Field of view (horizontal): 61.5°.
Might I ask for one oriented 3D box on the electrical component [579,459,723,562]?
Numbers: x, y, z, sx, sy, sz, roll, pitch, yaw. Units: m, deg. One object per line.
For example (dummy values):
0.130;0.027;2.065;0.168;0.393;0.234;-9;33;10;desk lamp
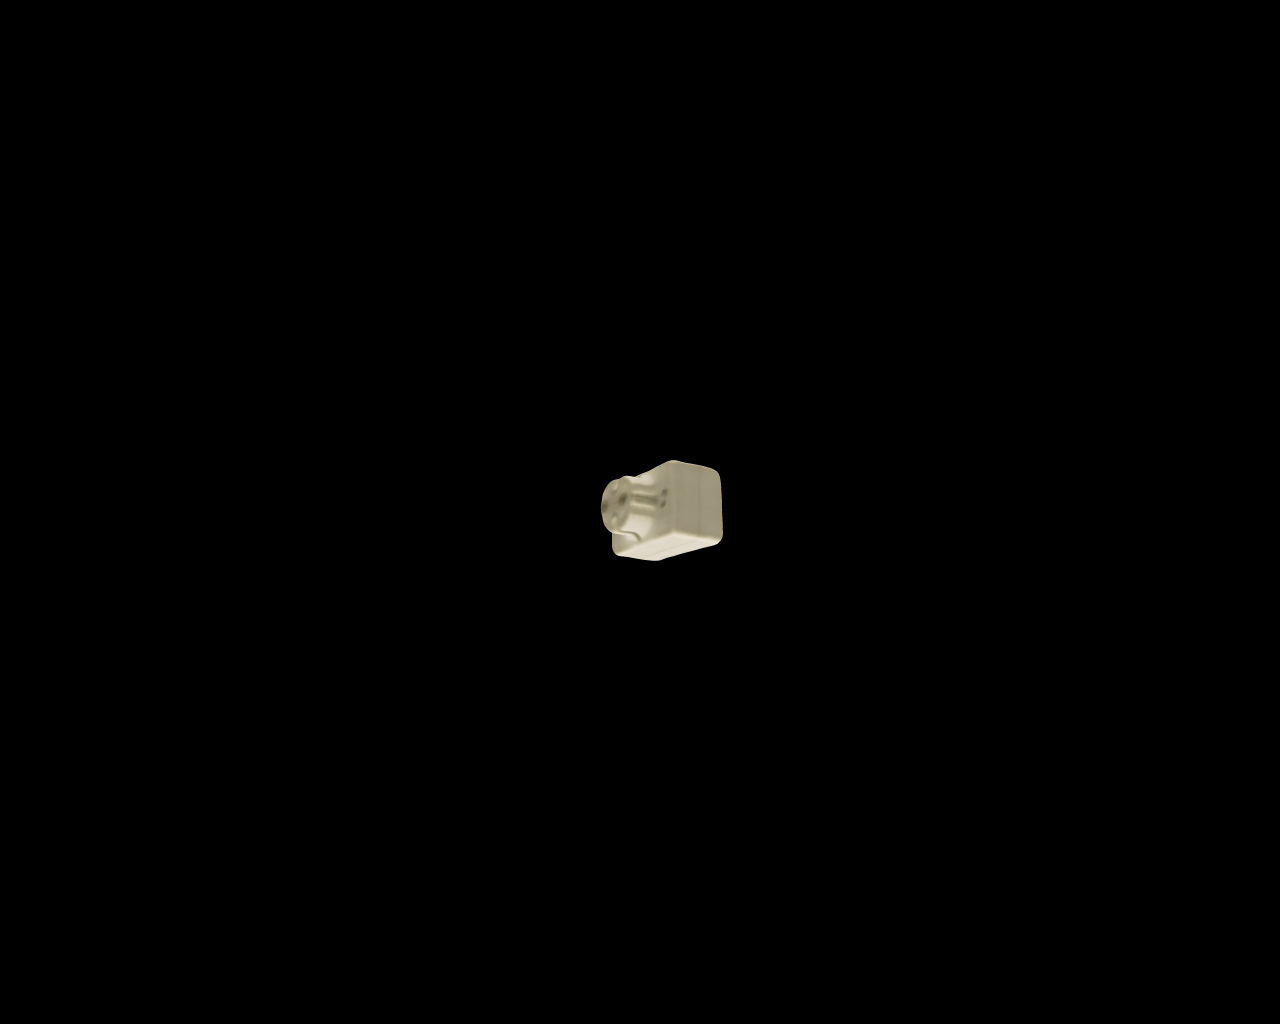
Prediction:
0.001;-0.003;0.650;0.077;0.047;0.065;11;-19;-34;electrical component
